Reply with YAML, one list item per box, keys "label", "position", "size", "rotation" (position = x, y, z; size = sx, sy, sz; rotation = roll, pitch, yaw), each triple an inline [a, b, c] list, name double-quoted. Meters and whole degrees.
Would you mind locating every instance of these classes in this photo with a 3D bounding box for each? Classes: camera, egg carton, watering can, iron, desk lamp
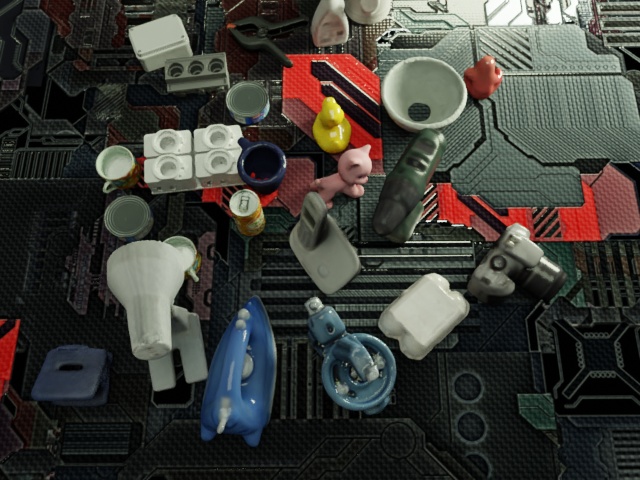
- label: "camera"
  position: [0.356, 0.057, 1.011]
  size: [0.136, 0.101, 0.143]
  rotation: [36, 75, 12]
- label: "egg carton"
  position: [0.181, 0.131, 1.003]
  size: [0.150, 0.069, 0.107]
  rotation: [-42, 75, -13]
- label: "watering can"
  position: [0.105, -0.542, 1.176]
  size: [0.101, 0.194, 0.173]
  rotation: [-19, 71, -6]
- label: "iron"
  position: [-0.134, 0.200, 0.943]
  size: [0.118, 0.141, 0.258]
  rotation: [5, 71, 3]
- label: "desk lamp"
  position: [-0.260, 0.126, 0.932]
  size: [0.118, 0.213, 0.203]
  rotation: [-15, 71, -4]

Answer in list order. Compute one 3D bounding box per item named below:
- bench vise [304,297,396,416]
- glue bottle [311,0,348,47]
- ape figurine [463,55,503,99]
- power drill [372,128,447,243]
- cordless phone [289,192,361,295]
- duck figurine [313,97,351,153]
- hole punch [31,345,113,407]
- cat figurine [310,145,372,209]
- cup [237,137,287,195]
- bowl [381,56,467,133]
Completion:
- label: "bench vise"
  position: [0.033, 0.184, 0.906]
  size: [0.207, 0.220, 0.121]
  rotation: [36, 75, 13]
- label: "glue bottle"
  position: [0.020, -0.463, 1.160]
  size: [0.078, 0.173, 0.037]
  rotation: [-9, 70, -2]
- label: "ape figurine"
  position: [0.331, -0.335, 1.155]
  size: [0.077, 0.092, 0.076]
  rotation: [18, 72, 7]
- label: "power drill"
  position: [0.147, -0.074, 1.002]
  size: [0.075, 0.208, 0.230]
  rotation: [25, 73, 10]
- label: "cordless phone"
  position: [0.009, 0.004, 0.988]
  size: [0.094, 0.185, 0.147]
  rotation: [-35, 73, -11]
- label: "duck figurine"
  position: [0.023, -0.230, 1.123]
  size: [0.077, 0.086, 0.104]
  rotation: [-8, 70, -2]
- label: "hole punch"
  position: [-0.415, 0.226, 0.963]
  size: [0.108, 0.091, 0.101]
  rotation: [-1, 70, 0]
- label: "cat figurine"
  position: [0.044, -0.123, 1.068]
  size: [0.128, 0.118, 0.067]
  rotation: [-24, 72, -8]
- label: "cup"
  position: [-0.115, -0.135, 1.086]
  size: [0.092, 0.095, 0.117]
  rotation: [-38, 74, -12]
- label: "bowl"
  position: [0.202, -0.276, 1.145]
  size: [0.167, 0.075, 0.167]
  rotation: [0, 70, 1]
